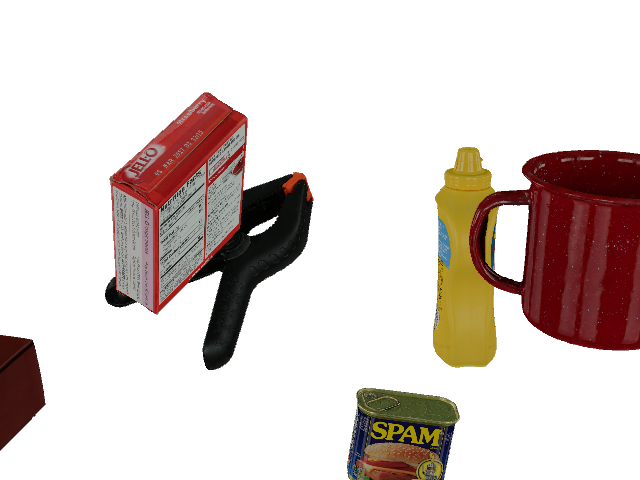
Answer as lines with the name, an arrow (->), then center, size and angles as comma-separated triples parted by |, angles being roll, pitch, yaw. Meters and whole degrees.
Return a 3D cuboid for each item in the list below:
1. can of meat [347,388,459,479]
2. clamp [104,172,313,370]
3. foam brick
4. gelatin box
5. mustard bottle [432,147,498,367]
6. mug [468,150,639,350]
can of meat -> 0.080, 0.201, 1.064 | 0.102, 0.084, 0.057 | 8, 17, -3
clamp -> -0.075, 0.011, 0.786 | 0.120, 0.171, 0.039 | 22, -34, 24
foam brick -> -0.223, 0.101, 0.686 | 0.053, 0.051, 0.078 | 6, 29, 22
gelatin box -> -0.070, -0.018, 0.526 | 0.030, 0.073, 0.089 | 29, -36, 16
mustard bottle -> 0.132, 0.011, 0.965 | 0.058, 0.192, 0.096 | 0, 17, 4
mug -> 0.135, 0.004, 0.549 | 0.117, 0.081, 0.093 | 3, 20, 4
